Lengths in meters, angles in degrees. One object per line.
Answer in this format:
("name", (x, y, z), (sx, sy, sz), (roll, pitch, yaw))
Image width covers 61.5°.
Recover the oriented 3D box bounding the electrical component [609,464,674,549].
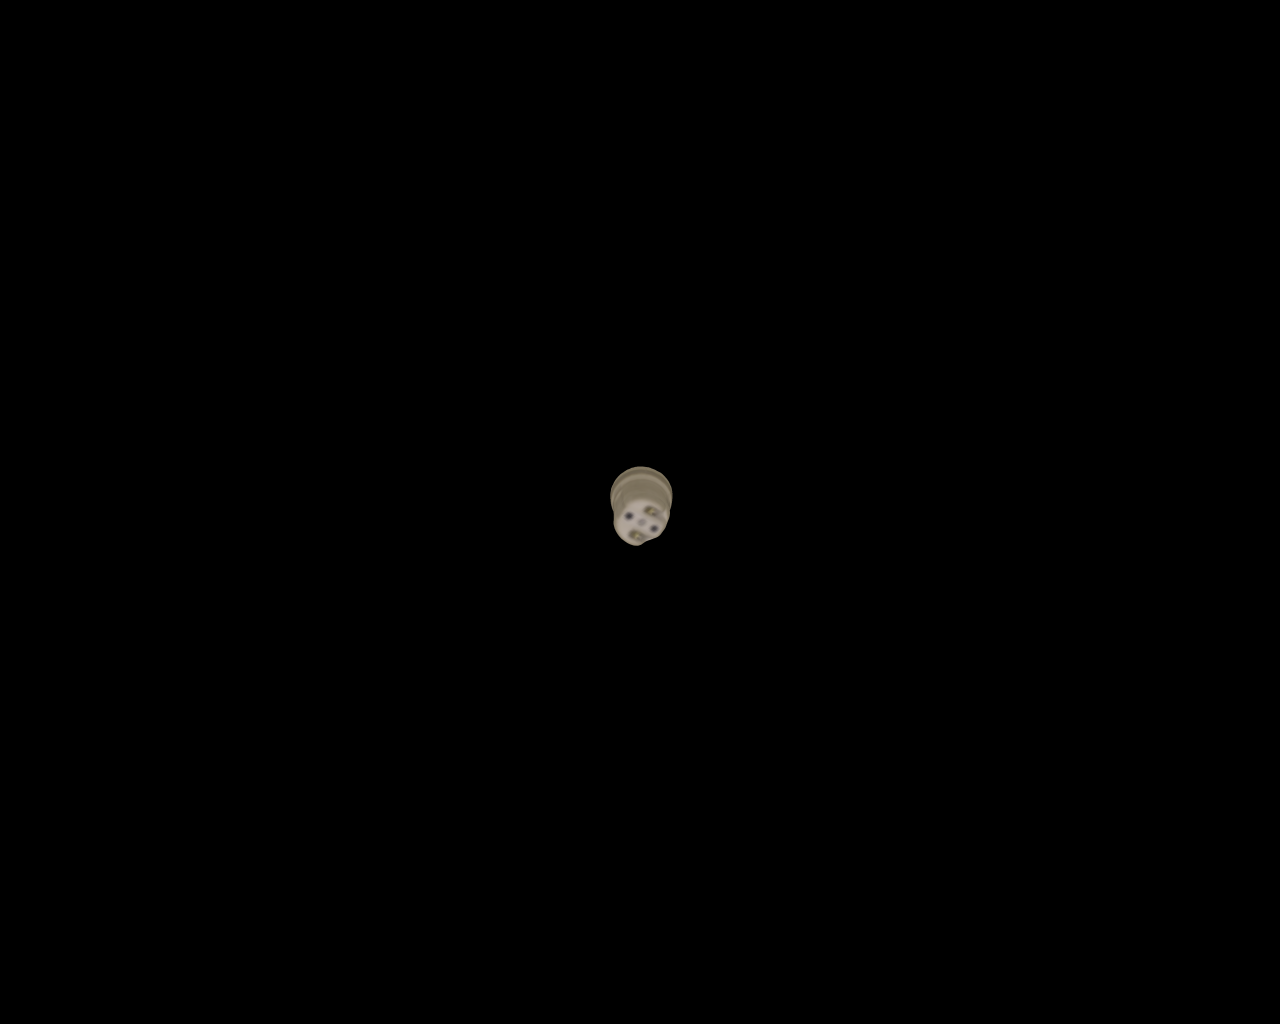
("electrical component", (0.001, -0.003, 0.650), (0.040, 0.040, 0.046), (0, 23, 0))
